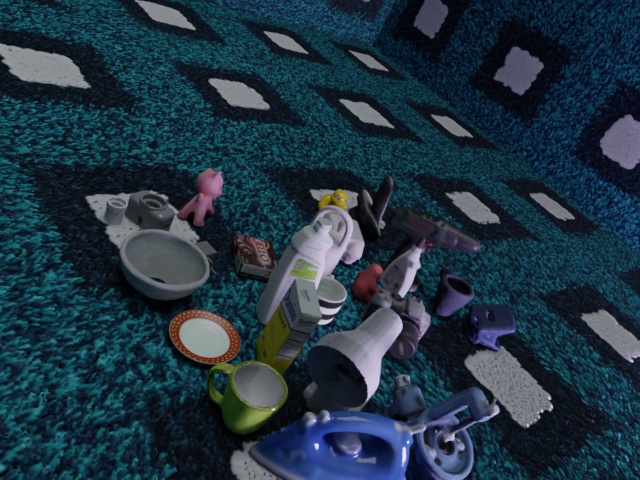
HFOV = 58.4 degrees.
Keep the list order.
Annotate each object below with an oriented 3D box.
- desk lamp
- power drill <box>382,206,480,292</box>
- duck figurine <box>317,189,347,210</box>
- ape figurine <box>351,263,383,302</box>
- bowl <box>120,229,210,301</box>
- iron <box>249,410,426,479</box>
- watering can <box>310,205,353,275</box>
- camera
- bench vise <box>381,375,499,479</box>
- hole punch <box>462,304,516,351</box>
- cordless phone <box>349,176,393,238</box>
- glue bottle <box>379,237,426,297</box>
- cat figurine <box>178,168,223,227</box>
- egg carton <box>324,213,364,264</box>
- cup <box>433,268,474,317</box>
[{"bbox_3d":[0.052,0.218,0.978,0.117,0.213,0.204,38,31,15],"label":"desk lamp"},{"bbox_3d":[0.259,0.025,1.456,0.229,0.208,0.076,34,30,8],"label":"power drill"},{"bbox_3d":[0.043,-0.103,1.591,0.078,0.086,0.104,9,35,-31],"label":"duck figurine"},{"bbox_3d":[0.118,0.095,1.345,0.076,0.092,0.077,4,38,-36],"label":"ape figurine"},{"bbox_3d":[-0.296,0.059,1.067,0.168,0.074,0.167,21,31,-13],"label":"bowl"},{"bbox_3d":[0.034,0.313,0.892,0.259,0.141,0.118,17,32,-20],"label":"iron"},{"bbox_3d":[0.010,0.003,1.292,0.101,0.194,0.173,27,30,-3],"label":"watering can"},{"bbox_3d":[0.171,0.183,1.248,0.143,0.100,0.137,27,30,-3],"label":"camera"},{"bbox_3d":[0.191,0.302,0.962,0.207,0.219,0.122,44,33,25],"label":"bench vise"},{"bbox_3d":[0.422,0.208,1.432,0.101,0.091,0.108,21,31,-13],"label":"hole punch"},{"bbox_3d":[0.159,-0.112,1.603,0.094,0.185,0.147,18,31,-17],"label":"cordless phone"},{"bbox_3d":[0.211,0.062,1.394,0.037,0.173,0.078,2,39,-38],"label":"glue bottle"},{"bbox_3d":[-0.262,-0.109,1.310,0.067,0.117,0.128,26,30,-5],"label":"cat figurine"},{"bbox_3d":[0.054,-0.006,1.469,0.107,0.069,0.150,16,32,-22],"label":"egg carton"},{"bbox_3d":[0.321,0.137,1.451,0.092,0.095,0.117,7,36,-33],"label":"cup"}]
